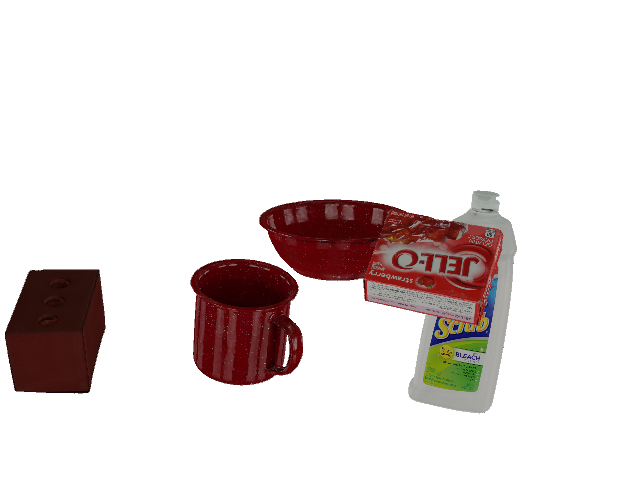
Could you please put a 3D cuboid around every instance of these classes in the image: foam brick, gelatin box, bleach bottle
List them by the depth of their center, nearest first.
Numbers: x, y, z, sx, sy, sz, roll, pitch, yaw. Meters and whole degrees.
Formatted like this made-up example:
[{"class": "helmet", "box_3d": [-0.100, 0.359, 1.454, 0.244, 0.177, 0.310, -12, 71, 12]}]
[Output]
[{"class": "foam brick", "box_3d": [-0.182, 0.062, 0.742, 0.053, 0.051, 0.078, 0, 32, -2]}, {"class": "gelatin box", "box_3d": [0.084, 0.018, 0.789, 0.089, 0.073, 0.030, 11, -40, 15]}, {"class": "bleach bottle", "box_3d": [0.166, 0.067, 1.226, 0.103, 0.251, 0.068, 9, 14, 16]}]

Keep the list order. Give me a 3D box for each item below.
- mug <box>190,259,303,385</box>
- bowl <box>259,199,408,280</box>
[{"class": "mug", "box_3d": [-0.060, 0.077, 0.929, 0.117, 0.081, 0.093, 25, 31, 34]}, {"class": "bowl", "box_3d": [0.017, 0.002, 1.110, 0.162, 0.055, 0.162, 0, 16, 0]}]
